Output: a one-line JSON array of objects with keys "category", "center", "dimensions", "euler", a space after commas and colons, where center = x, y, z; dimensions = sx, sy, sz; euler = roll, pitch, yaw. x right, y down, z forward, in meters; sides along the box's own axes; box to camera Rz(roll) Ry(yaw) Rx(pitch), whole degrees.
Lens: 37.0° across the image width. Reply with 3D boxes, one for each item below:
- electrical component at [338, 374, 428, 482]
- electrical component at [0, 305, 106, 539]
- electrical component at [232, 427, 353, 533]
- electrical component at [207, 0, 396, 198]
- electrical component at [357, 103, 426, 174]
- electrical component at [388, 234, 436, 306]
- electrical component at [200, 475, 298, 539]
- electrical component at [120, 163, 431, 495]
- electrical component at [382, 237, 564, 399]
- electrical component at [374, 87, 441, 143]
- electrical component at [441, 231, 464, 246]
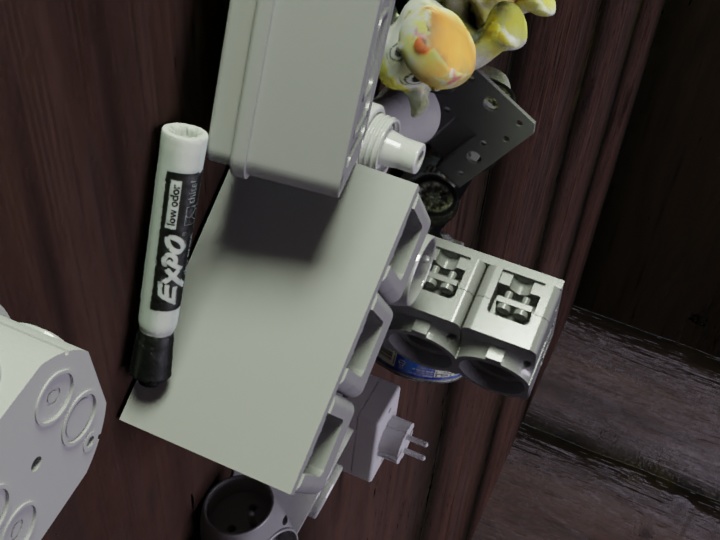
[{"category": "electrical component", "center": [0.022, 0.141, 0.915], "dimensions": [0.083, 0.076, 0.047], "euler": [96, 20, -44]}, {"category": "electrical component", "center": [-0.119, 0.050, 0.328], "dimensions": [0.080, 0.051, 0.080], "euler": [20, 90, -76]}, {"category": "electrical component", "center": [-0.048, 0.134, 0.725], "dimensions": [0.099, 0.064, 0.099], "euler": [-61, 177, -6]}, {"category": "electrical component", "center": [-0.021, -0.096, 0.448], "dimensions": [0.078, 0.057, 0.113], "euler": [-70, 174, -64]}, {"category": "electrical component", "center": [0.005, -0.071, 0.593], "dimensions": [0.043, 0.062, 0.043], "euler": [20, 90, -76]}, {"category": "electrical component", "center": [0.000, 0.000, 0.643], "dimensions": [0.079, 0.077, 0.044], "euler": [95, 21, -47]}, {"category": "electrical component", "center": [-0.080, 0.177, 0.653], "dimensions": [0.079, 0.044, 0.077], "euler": [-41, 142, -32]}, {"category": "electrical component", "center": [-0.036, 0.021, 0.516], "dimensions": [0.061, 0.089, 0.150], "euler": [51, 61, -73]}, {"category": "electrical component", "center": [0.052, 0.027, 0.721], "dimensions": [0.089, 0.150, 0.061], "euler": [80, 32, -63]}, {"category": "electrical component", "center": [0.017, -0.090, 0.658], "dimensions": [0.065, 0.044, 0.044], "euler": [-37, 145, -56]}, {"category": "electrical component", "center": [0.047, 0.002, 0.869], "dimensions": [0.080, 0.051, 0.080], "euler": [21, 90, -75]}]
